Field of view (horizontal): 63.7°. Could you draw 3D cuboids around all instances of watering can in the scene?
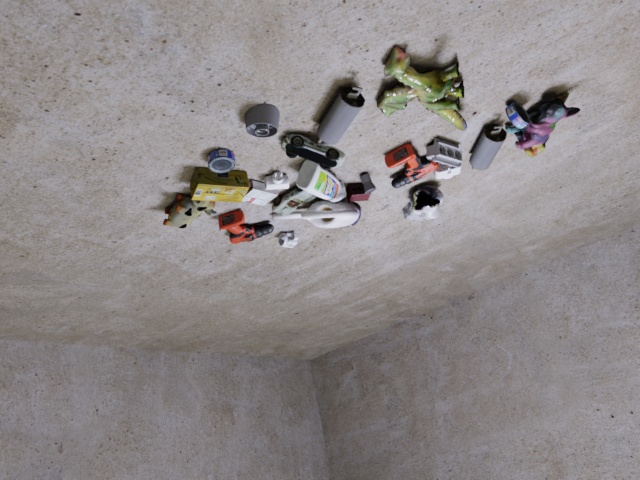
[{"bbox_3d":[0.006,-0.097,1.923,0.347,0.104,0.225,1,-178,38],"label":"watering can"}]

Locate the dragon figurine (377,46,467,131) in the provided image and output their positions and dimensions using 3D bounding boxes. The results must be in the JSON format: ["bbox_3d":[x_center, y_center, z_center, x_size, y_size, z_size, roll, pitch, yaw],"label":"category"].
[{"bbox_3d":[0.285,-0.405,1.477,0.242,0.124,0.403,-2,156,20],"label":"dragon figurine"}]

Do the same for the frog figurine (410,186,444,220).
[{"bbox_3d":[0.424,-0.146,2.023,0.136,0.124,0.159,-38,160,16],"label":"frog figurine"}]
